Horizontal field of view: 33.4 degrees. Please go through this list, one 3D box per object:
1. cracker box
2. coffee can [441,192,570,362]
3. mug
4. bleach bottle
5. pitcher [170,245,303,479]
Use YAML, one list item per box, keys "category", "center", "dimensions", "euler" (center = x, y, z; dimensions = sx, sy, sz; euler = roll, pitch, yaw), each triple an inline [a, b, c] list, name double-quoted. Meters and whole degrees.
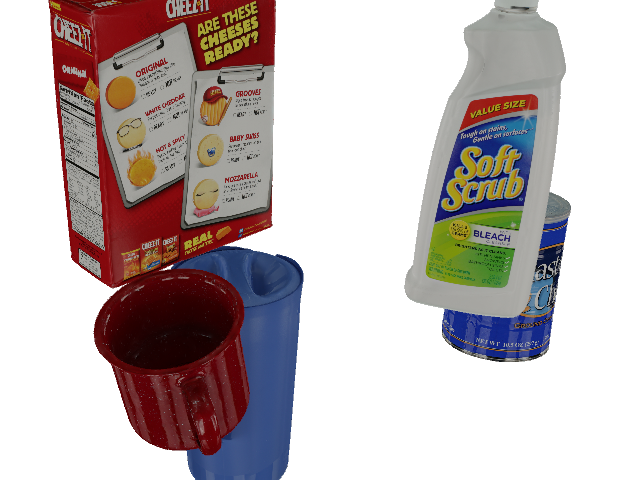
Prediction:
- category: "cracker box"
  center: [-0.116, -0.091, 0.818]
  dimensions: [0.163, 0.214, 0.072]
  euler: [-22, 35, -38]
- category: "coffee can"
  center: [0.171, 0.028, 0.993]
  dimensions: [0.103, 0.140, 0.103]
  euler: [4, 20, -2]
- category: "mug"
  center: [-0.084, 0.085, 0.668]
  dimensions: [0.093, 0.081, 0.117]
  euler: [-19, 42, -15]
- category: "bleach bottle"
  center: [0.126, -0.070, 0.809]
  dimensions: [0.103, 0.251, 0.068]
  euler: [10, 23, 15]
- category: "pitcher"
  center: [-0.090, 0.140, 1.087]
  dimensions: [0.149, 0.243, 0.145]
  euler: [-11, 28, -24]
